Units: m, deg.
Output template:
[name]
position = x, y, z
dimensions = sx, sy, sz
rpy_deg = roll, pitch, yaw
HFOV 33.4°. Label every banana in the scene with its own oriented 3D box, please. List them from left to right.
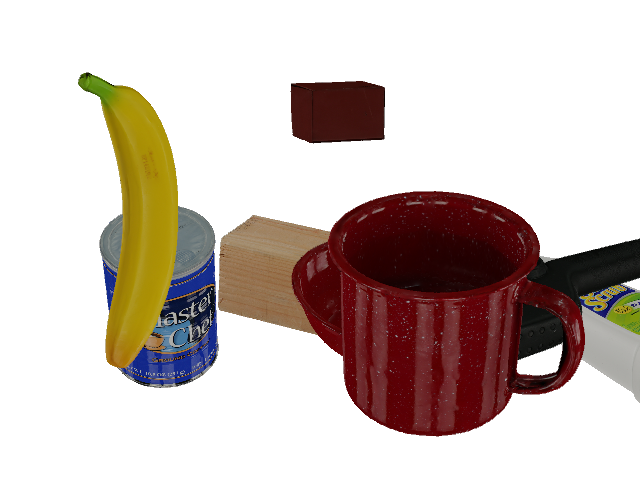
[banana]
position = -0.122, -0.017, 0.696
dimensions = 0.069, 0.198, 0.037
rpy_deg = -20, 25, -40

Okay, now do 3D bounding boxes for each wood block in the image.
[wood block]
position = -0.001, 0.046, 1.180
dimensions = 0.206, 0.091, 0.090
rpy_deg = 13, 24, 19

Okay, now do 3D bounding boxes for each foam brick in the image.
[foam brick]
position = 0.016, -0.122, 1.015
dimensions = 0.078, 0.051, 0.053
rpy_deg = -5, 16, -22

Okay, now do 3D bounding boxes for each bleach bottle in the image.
[bleach bottle]
position = 0.256, 0.071, 1.036
dimensions = 0.102, 0.068, 0.251
rpy_deg = -17, 26, -27

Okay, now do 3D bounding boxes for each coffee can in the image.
[coffee can]
position = -0.148, 0.052, 0.995
dimensions = 0.103, 0.140, 0.103
rpy_deg = 1, 39, -1

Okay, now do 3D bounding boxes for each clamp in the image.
[clamp]
position = 0.125, 0.025, 0.709
dimensions = 0.165, 0.036, 0.209
rpy_deg = 16, 31, 31

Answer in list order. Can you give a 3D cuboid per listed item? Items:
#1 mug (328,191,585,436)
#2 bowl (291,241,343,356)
[mug]
position = 0.062, 0.037, 0.485
dimensions = 0.117, 0.081, 0.093
rpy_deg = 12, 33, 22
[bowl]
position = 0.052, 0.063, 0.939
dimensions = 0.162, 0.055, 0.162
rpy_deg = 6, 32, -4
